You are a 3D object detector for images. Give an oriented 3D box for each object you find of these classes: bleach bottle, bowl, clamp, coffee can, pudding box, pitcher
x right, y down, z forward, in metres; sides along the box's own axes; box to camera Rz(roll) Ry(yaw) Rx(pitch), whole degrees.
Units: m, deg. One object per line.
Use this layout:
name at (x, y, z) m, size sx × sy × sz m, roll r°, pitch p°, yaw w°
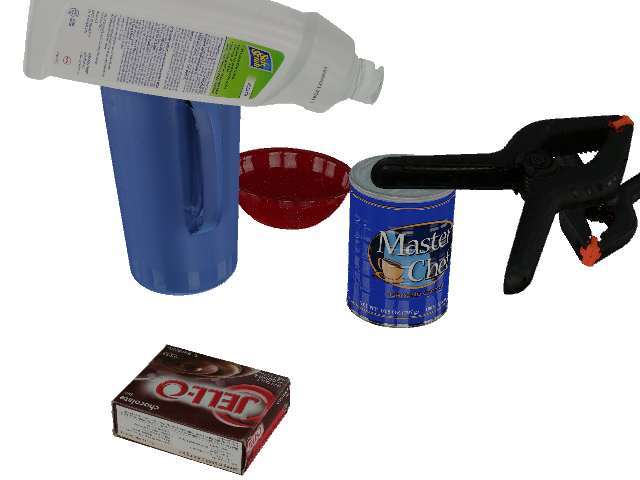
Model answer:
bleach bottle at (-0.080, -0.137, 0.768) m, size 0.250 × 0.068 × 0.103 m, roll 13°, pitch -37°, yaw -12°
bowl at (-0.039, -0.057, 1.276) m, size 0.162 × 0.055 × 0.162 m, roll 5°, pitch 26°, yaw -3°
clamp at (0.166, -0.041, 0.811) m, size 0.209 × 0.036 × 0.165 m, roll -20°, pitch 46°, yaw -20°
clamp at (0.285, -0.045, 1.119) m, size 0.120 × 0.039 × 0.171 m, roll 17°, pitch 45°, yaw 21°
coffee can at (0.078, -0.001, 1.039) m, size 0.103 × 0.140 × 0.103 m, roll 0°, pitch 27°, yaw 0°
pudding box at (-0.091, 0.129, 0.825) m, size 0.114 × 0.039 × 0.090 m, roll 11°, pitch 26°, yaw 17°
pitcher at (-0.132, -0.068, 1.006) m, size 0.145 × 0.243 × 0.149 m, roll 9°, pitch 32°, yaw 16°
